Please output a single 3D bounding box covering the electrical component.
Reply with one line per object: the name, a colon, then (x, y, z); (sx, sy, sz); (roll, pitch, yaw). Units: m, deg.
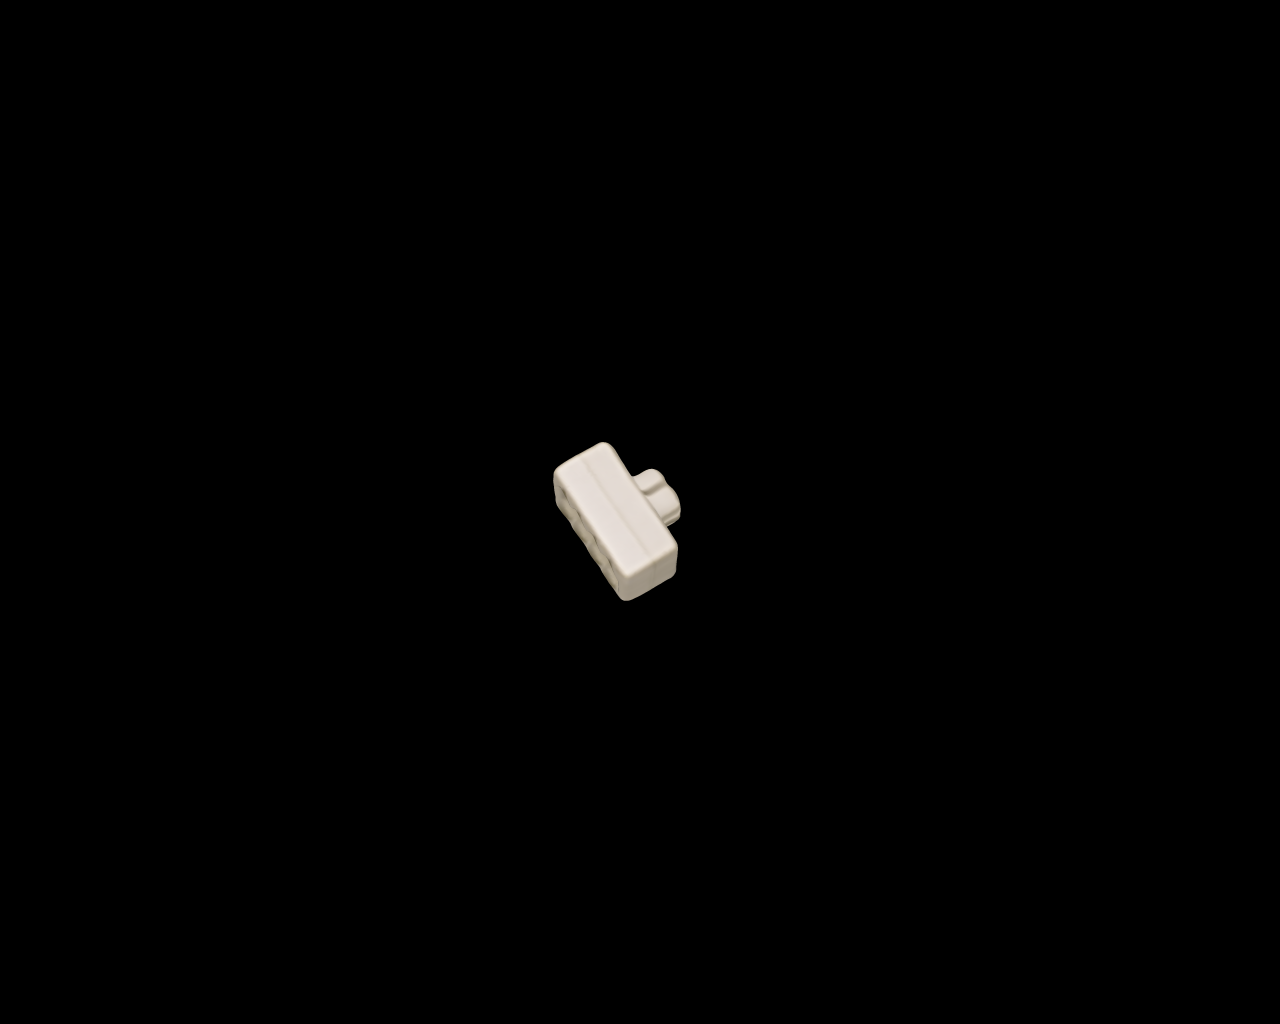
electrical component: (0.001, -0.003, 0.650); (0.076, 0.083, 0.047); (-30, -19, -12)
